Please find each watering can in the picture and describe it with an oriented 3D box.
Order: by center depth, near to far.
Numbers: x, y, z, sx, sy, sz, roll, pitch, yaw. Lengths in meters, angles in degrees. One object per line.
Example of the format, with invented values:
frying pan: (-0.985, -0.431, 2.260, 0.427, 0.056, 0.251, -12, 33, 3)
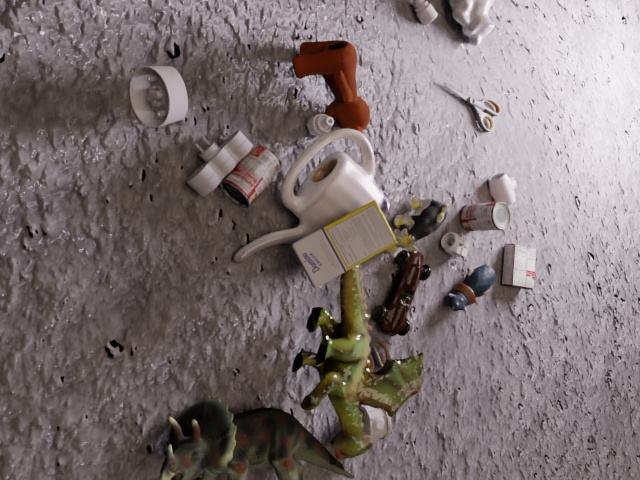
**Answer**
watering can: (0.003, -0.051, 1.012, 0.221, 0.105, 0.349, 41, 83, -27)

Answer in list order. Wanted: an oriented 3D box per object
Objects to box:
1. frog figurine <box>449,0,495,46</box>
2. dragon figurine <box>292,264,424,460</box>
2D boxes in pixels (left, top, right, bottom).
frog figurine: (0.382, -0.574, 1.285, 0.140, 0.123, 0.155, -50, 148, -31)
dragon figurine: (0.091, 0.227, 0.998, 0.241, 0.122, 0.412, 23, 86, -18)
